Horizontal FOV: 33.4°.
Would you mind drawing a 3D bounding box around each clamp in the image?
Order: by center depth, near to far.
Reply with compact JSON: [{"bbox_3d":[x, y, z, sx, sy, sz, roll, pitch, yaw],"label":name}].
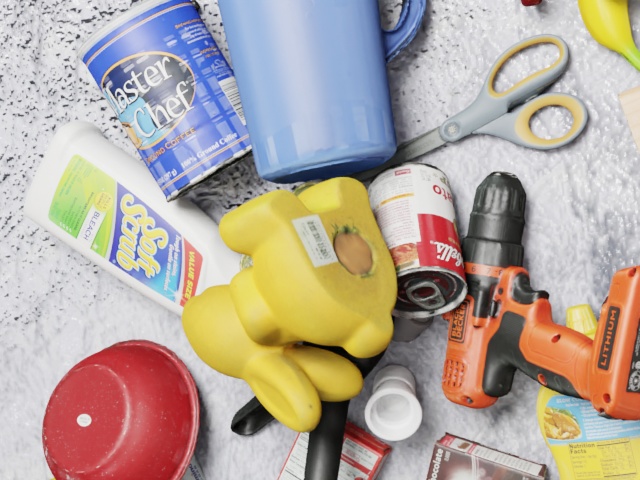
[{"bbox_3d":[0.010,0.107,0.850,0.210,0.036,0.165,-59,32,8],"label":"clamp"}]

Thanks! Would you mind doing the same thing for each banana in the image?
[{"bbox_3d":[0.230,-0.226,0.781,0.069,0.037,0.198,13,101,0],"label":"banana"}]

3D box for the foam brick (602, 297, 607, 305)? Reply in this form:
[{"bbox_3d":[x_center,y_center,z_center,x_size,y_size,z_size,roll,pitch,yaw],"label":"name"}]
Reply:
[{"bbox_3d":[0.253,0.061,0.786,0.051,0.053,0.078,-38,82,18],"label":"foam brick"}]

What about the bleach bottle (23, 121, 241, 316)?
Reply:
[{"bbox_3d":[-0.129,0.001,0.915,0.251,0.068,0.103,31,104,12],"label":"bleach bottle"}]

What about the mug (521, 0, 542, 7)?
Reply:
[{"bbox_3d":[0.149,-0.231,0.783,0.093,0.081,0.117,-2,94,20],"label":"mug"}]

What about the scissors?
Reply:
[{"bbox_3d":[0.123,-0.077,0.840,0.202,0.016,0.096,-42,81,18],"label":"scissors"}]

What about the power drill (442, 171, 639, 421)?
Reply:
[{"bbox_3d":[0.167,0.044,0.770,0.188,0.057,0.184,9,92,57],"label":"power drill"}]

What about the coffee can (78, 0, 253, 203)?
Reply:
[{"bbox_3d":[-0.116,-0.116,0.867,0.103,0.102,0.140,-30,94,19],"label":"coffee can"}]

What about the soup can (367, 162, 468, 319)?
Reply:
[{"bbox_3d":[0.072,0.000,0.815,0.069,0.068,0.102,-19,52,20],"label":"soup can"}]

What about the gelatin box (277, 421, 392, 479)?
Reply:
[{"bbox_3d":[0.009,0.195,0.898,0.073,0.030,0.089,28,103,17],"label":"gelatin box"}]

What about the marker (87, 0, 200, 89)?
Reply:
[{"bbox_3d":[-0.153,-0.172,0.930,0.121,0.020,0.020,-32,84,19],"label":"marker"}]

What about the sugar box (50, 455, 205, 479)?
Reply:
[{"bbox_3d":[-0.186,0.242,0.964,0.176,0.048,0.093,-23,86,17],"label":"sugar box"}]

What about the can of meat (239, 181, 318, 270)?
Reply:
[{"bbox_3d":[-0.006,0.001,0.857,0.057,0.083,0.102,43,106,11],"label":"can of meat"}]

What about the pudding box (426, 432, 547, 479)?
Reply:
[{"bbox_3d":[0.125,0.221,0.853,0.090,0.039,0.113,15,100,18],"label":"pudding box"}]

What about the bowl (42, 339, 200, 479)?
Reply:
[{"bbox_3d":[-0.185,0.158,0.919,0.162,0.055,0.162,-11,66,26],"label":"bowl"}]

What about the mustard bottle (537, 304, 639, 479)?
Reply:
[{"bbox_3d":[0.215,0.143,0.803,0.096,0.058,0.191,-13,90,32],"label":"mustard bottle"}]

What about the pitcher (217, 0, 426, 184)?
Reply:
[{"bbox_3d":[-0.004,-0.172,0.813,0.149,0.144,0.243,-12,87,28],"label":"pitcher"}]

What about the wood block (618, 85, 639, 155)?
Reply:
[{"bbox_3d":[0.321,-0.095,0.728,0.206,0.090,0.090,-21,87,20],"label":"wood block"}]
